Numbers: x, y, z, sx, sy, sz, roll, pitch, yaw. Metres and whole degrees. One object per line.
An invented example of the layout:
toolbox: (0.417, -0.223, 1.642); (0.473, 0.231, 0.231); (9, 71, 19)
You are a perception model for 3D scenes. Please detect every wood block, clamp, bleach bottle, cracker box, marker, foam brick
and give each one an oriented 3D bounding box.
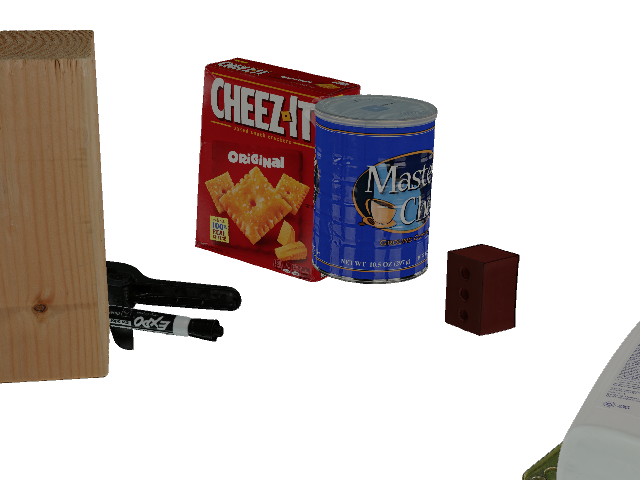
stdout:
wood block: (-0.184, -0.022, 0.674); (0.090, 0.206, 0.090); (-2, 22, -10)
clamp: (-0.211, 0.057, 1.107); (0.210, 0.036, 0.164); (15, 20, 28)
bleach bottle: (0.233, 0.091, 0.666); (0.103, 0.068, 0.250); (17, 29, 26)
cracker box: (-0.052, -0.077, 1.168); (0.164, 0.214, 0.072); (17, 24, 27)
marker: (-0.141, 0.070, 0.918); (0.121, 0.020, 0.020); (7, 2, 17)
foam brick: (0.160, 0.049, 1.062); (0.051, 0.078, 0.053); (-12, 20, -36)

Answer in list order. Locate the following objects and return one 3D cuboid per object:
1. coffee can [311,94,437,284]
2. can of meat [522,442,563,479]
coffee can: (0.045, -0.046, 0.912); (0.103, 0.140, 0.103); (1, 19, -1)
can of meat: (0.223, 0.232, 0.934); (0.058, 0.084, 0.101); (14, 27, 41)
